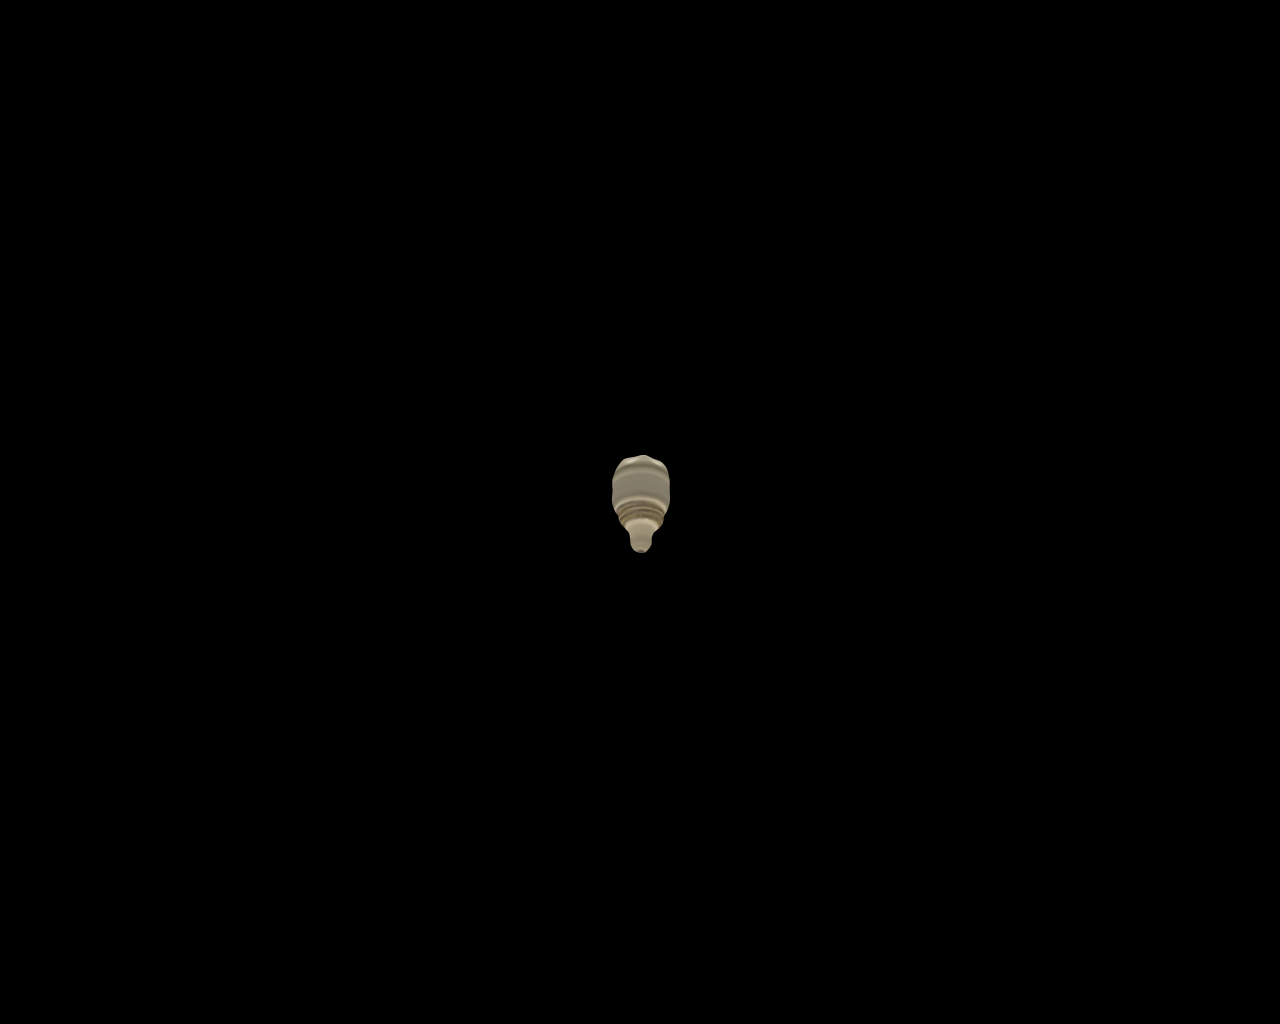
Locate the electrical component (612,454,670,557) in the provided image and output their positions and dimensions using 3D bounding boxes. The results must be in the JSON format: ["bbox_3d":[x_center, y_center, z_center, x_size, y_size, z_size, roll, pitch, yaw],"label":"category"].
[{"bbox_3d":[0.001,-0.003,0.650,0.035,0.061,0.035,0,-30,0],"label":"electrical component"}]
